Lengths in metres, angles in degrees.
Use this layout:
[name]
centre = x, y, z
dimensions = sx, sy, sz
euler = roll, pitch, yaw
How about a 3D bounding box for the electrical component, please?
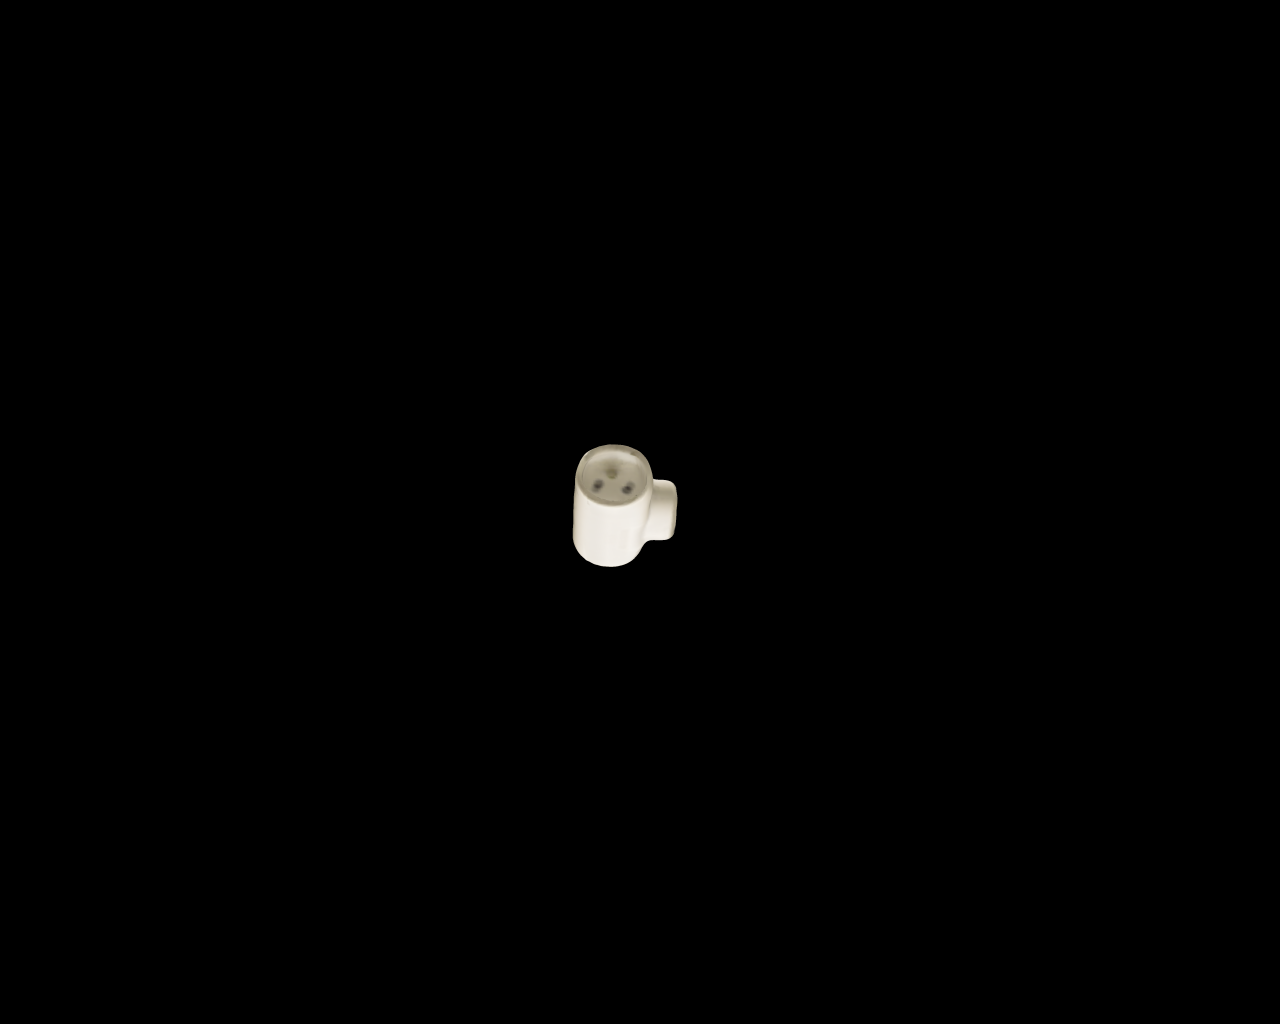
[electrical component]
centre = 0.001, -0.003, 0.650
dimensions = 0.079, 0.043, 0.077
euler = 2, -31, -3
